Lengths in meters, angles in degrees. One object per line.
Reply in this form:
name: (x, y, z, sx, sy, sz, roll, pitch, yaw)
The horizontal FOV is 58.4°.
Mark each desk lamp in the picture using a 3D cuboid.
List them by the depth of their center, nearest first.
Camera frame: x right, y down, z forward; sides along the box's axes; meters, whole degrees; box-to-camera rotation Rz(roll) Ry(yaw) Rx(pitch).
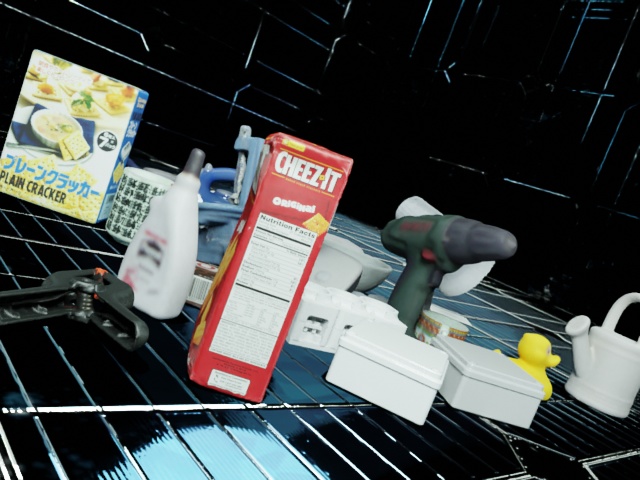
desk lamp: (0.163, 0.045, 0.933, 0.118, 0.213, 0.202, 15, 9, -43)

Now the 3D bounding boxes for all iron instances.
iron: (-0.216, -0.101, 1.276, 0.259, 0.141, 0.118, 16, 8, -36)

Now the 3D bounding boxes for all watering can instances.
watering can: (0.478, 0.176, 0.926, 0.173, 0.194, 0.100, 16, 8, -34)

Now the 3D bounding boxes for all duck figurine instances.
duck figurine: (0.300, 0.177, 0.839, 0.104, 0.086, 0.077, 21, 6, -1)

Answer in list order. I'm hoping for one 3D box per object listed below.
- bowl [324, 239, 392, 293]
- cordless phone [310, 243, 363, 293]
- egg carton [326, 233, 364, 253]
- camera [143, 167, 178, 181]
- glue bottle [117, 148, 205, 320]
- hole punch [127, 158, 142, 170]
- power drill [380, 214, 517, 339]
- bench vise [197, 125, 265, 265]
bowl: (0.048, 0.058, 1.088, 0.167, 0.075, 0.167, 21, 6, -2)
cordless phone: (0.008, 0.003, 0.920, 0.147, 0.185, 0.094, 23, 7, 23)
egg carton: (0.025, 0.026, 1.301, 0.151, 0.069, 0.107, 18, 7, -24)
camera: (-0.311, -0.081, 0.990, 0.137, 0.101, 0.142, 16, 8, -37)
glue bottle: (-0.152, -0.011, 0.584, 0.078, 0.173, 0.037, 24, 7, 24)
hole punch: (-0.368, -0.115, 1.140, 0.108, 0.091, 0.101, 26, 9, 42)
power drill: (0.149, 0.060, 0.786, 0.076, 0.208, 0.228, 17, 8, -32)
bench vise: (-0.096, -0.044, 0.829, 0.207, 0.220, 0.122, 23, 7, 16)
